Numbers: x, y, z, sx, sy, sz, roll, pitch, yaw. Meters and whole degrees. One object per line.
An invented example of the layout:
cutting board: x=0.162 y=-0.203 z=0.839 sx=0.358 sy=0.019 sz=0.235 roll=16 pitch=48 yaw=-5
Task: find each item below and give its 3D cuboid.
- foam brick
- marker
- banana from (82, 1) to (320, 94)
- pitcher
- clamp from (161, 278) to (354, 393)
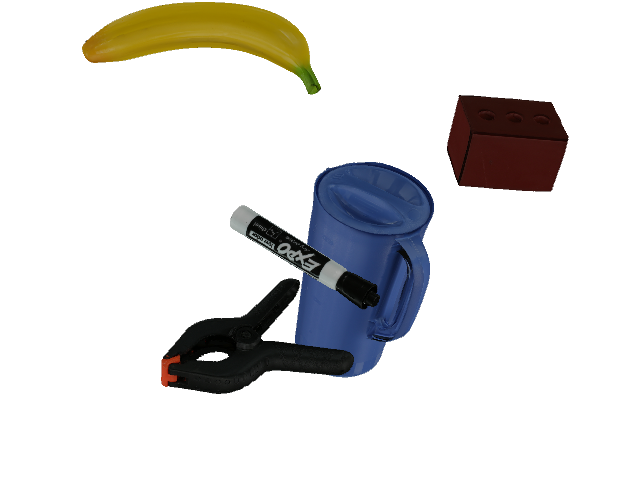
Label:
foam brick: x=0.143 y=-0.074 z=0.822 sx=0.078 sy=0.051 sz=0.053 roll=3 pitch=39 yaw=-9
marker: x=-0.011 y=0.012 z=0.724 sx=0.121 sy=0.020 sz=0.020 roll=31 pitch=14 yaw=24
banana: x=-0.093 y=-0.167 z=0.879 sx=0.198 sy=0.069 sz=0.037 roll=7 pitch=-35 yaw=2
pitcher: x=0.045 y=0.046 z=1.218 sx=0.145 sy=0.243 sz=0.149 roll=15 pitch=38 yaw=4
clamp: x=-0.067 y=0.088 z=0.973 sx=0.171 sy=0.039 sz=0.120 roll=-7 pitch=37 yaw=-20
